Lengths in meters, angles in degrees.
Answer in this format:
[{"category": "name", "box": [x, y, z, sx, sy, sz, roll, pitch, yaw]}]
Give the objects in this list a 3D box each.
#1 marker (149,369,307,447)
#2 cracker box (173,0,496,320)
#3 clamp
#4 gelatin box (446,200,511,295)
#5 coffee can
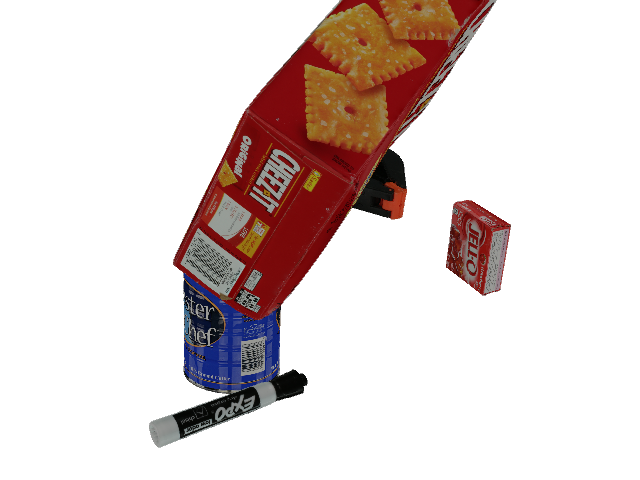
[{"category": "marker", "box": [-0.063, 0.118, 0.760, 0.120, 0.020, 0.020, -17, 8, -26]}, {"category": "cracker box", "box": [0.016, -0.074, 0.619, 0.072, 0.213, 0.164, 36, -35, 1]}, {"category": "clamp", "box": [0.006, -0.071, 0.914, 0.120, 0.039, 0.172, -19, 40, -19]}, {"category": "gelatin box", "box": [0.181, 0.007, 1.235, 0.030, 0.089, 0.073, -13, 32, -28]}, {"category": "coffee can", "box": [-0.091, 0.072, 1.100, 0.103, 0.140, 0.103, 2, 22, -1]}]
